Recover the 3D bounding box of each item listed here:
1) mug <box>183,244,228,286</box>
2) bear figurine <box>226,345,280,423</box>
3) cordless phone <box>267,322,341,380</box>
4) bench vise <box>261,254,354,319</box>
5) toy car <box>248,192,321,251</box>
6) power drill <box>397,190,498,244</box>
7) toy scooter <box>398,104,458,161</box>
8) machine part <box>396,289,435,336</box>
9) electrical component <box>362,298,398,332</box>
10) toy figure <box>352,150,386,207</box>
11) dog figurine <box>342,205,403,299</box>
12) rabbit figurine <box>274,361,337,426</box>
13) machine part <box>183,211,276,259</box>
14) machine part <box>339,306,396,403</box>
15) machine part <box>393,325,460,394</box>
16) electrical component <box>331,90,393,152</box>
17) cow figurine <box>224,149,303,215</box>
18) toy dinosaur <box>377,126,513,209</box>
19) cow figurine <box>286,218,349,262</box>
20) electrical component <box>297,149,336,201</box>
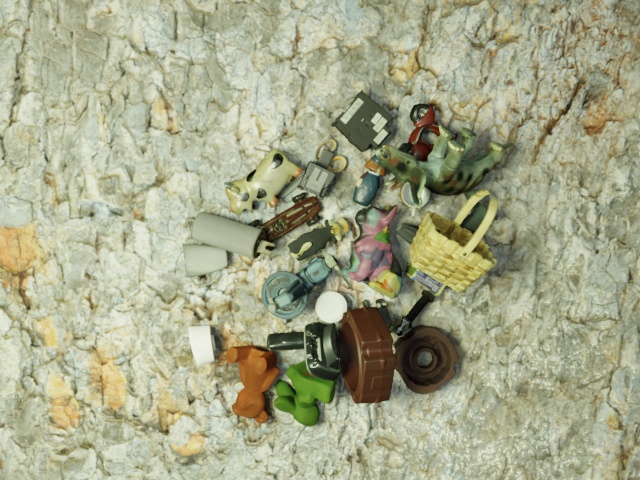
[{"bbox_3d":[-0.284,0.059,1.343,0.107,0.081,0.109,-8,93,-13],"label":"mug"},{"bbox_3d":[-0.180,0.370,1.366,0.120,0.132,0.195,17,91,22],"label":"bear figurine"},{"bbox_3d":[-0.043,0.280,1.352,0.184,0.147,0.088,-4,139,-1],"label":"cordless phone"},{"bbox_3d":[-0.058,0.119,1.294,0.224,0.240,0.128,-23,93,17],"label":"bench vise"},{"bbox_3d":[-0.091,-0.043,1.361,0.202,0.053,0.089,-30,95,1],"label":"toy car"},{"bbox_3d":[0.341,-0.030,1.382,0.232,0.086,0.207,39,88,-9],"label":"power drill"},{"bbox_3d":[0.274,-0.242,1.357,0.135,0.075,0.183,18,92,-12],"label":"toy scooter"},{"bbox_3d":[0.245,0.192,1.407,0.039,0.084,0.139,37,83,24],"label":"machine part"},{"bbox_3d":[0.159,0.201,1.410,0.078,0.045,0.102,-12,97,-5],"label":"electrical component"},{"bbox_3d":[0.131,-0.161,1.361,0.058,0.064,0.154,24,89,31],"label":"toy figure"},{"bbox_3d":[0.157,0.018,1.361,0.191,0.108,0.219,26,91,-6],"label":"dog figurine"},{"bbox_3d":[-0.039,0.409,1.386,0.159,0.121,0.170,7,111,-4],"label":"rabbit figurine"},{"bbox_3d":[-0.223,-0.013,1.316,0.243,0.079,0.079,17,95,14],"label":"machine part"},{"bbox_3d":[0.109,0.282,1.319,0.087,0.202,0.200,-3,119,-12],"label":"machine part"},{"bbox_3d":[0.277,0.314,1.427,0.179,0.056,0.179,0,95,-5],"label":"machine part"},{"bbox_3d":[0.113,-0.287,1.346,0.134,0.058,0.115,42,94,-8],"label":"electrical component"},{"bbox_3d":[-0.152,-0.140,1.328,0.127,0.085,0.195,41,94,-13],"label":"cow figurine"},{"bbox_3d":[0.325,-0.168,1.311,0.405,0.131,0.192,0,131,-37],"label":"toy dinosaur"},{"bbox_3d":[-0.003,-0.006,1.348,0.167,0.098,0.068,-31,92,0],"label":"cow figurine"},{"bbox_3d":[0.000,-0.166,1.338,0.075,0.048,0.119,28,98,-11],"label":"electrical component"}]
